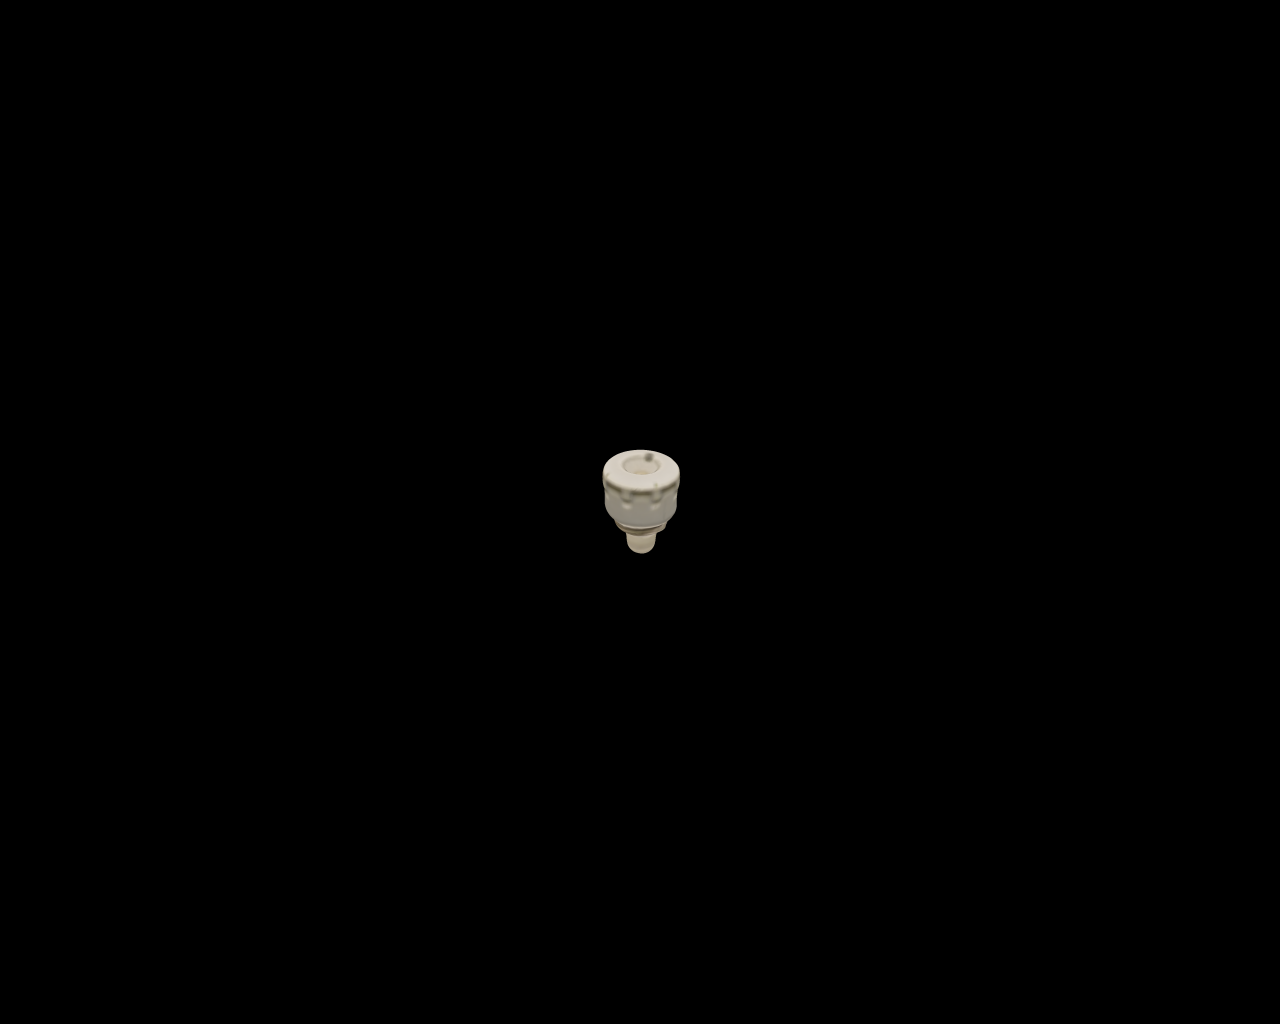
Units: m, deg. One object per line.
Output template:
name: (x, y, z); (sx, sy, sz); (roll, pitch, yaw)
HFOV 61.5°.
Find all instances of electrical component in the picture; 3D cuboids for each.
electrical component: (0.001, -0.003, 0.650); (0.048, 0.062, 0.048); (0, 32, 0)
